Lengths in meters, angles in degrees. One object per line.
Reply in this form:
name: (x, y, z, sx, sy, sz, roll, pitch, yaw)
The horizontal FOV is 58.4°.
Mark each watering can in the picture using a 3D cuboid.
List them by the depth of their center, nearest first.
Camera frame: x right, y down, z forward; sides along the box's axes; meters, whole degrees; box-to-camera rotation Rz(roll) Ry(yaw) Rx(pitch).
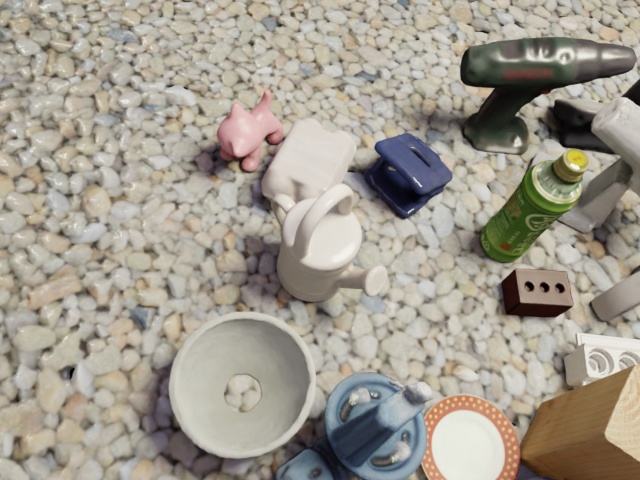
watering can: (0.008, 0.001, 0.709, 0.173, 0.194, 0.101, 23, 63, 4)

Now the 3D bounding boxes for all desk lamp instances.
desk lamp: (0.422, -0.096, 0.803, 0.203, 0.213, 0.118, 27, 64, 6)

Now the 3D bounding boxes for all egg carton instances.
egg carton: (-0.016, -0.106, 0.828, 0.107, 0.069, 0.150, 22, 63, 3)

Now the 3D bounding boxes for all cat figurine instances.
cat figurine: (-0.102, -0.159, 0.815, 0.067, 0.118, 0.128, 29, 64, 7)

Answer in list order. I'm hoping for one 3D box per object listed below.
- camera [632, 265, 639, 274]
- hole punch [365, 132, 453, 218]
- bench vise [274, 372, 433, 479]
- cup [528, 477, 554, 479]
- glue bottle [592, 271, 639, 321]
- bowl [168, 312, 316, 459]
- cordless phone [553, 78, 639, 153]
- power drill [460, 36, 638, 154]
camera: (0.554, 0.057, 0.810, 0.143, 0.101, 0.136, -20, 68, -16)
hole punch: (0.133, -0.108, 0.837, 0.101, 0.091, 0.108, -37, 74, -22)
bench vise: (0.042, 0.220, 0.593, 0.121, 0.220, 0.208, 35, 65, 10)
cup: (0.240, 0.329, 0.637, 0.092, 0.095, 0.117, -10, 66, -12)
glue bottle: (0.435, 0.056, 0.753, 0.078, 0.173, 0.037, -19, 68, -16)
bowl: (-0.090, 0.174, 0.678, 0.167, 0.075, 0.167, 3, 64, -6)
cordless phone: (0.466, -0.226, 0.888, 0.147, 0.185, 0.094, 3, 64, -6)
power drill: (0.308, -0.218, 0.850, 0.229, 0.208, 0.075, 4, 64, -6)
